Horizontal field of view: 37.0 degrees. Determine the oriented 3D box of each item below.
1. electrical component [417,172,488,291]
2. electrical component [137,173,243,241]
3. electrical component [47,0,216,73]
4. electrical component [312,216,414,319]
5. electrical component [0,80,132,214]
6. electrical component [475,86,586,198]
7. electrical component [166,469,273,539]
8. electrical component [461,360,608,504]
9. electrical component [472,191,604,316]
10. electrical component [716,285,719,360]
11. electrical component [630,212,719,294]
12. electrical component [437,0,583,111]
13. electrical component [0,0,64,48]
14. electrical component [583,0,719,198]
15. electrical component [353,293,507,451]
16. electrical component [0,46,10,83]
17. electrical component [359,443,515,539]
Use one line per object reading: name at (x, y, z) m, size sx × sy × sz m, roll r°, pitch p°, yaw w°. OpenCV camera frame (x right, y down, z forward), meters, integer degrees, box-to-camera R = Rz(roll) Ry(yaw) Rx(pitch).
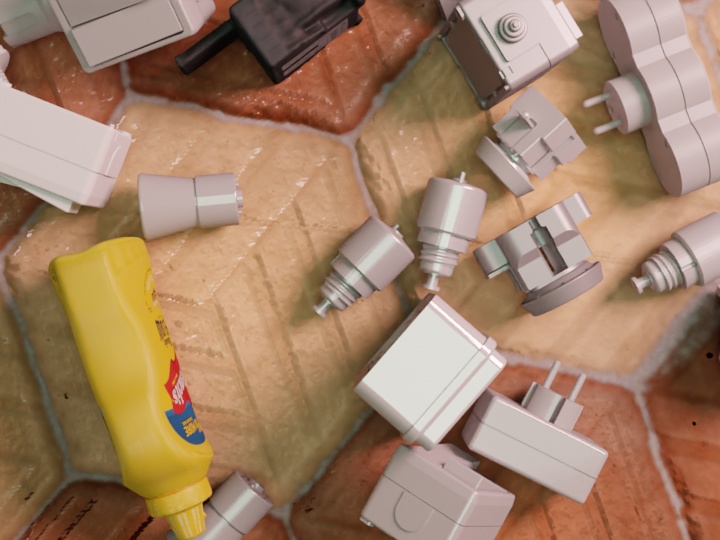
electrical component at (0.056, -0.025, 0.704) m, size 0.040 × 0.040 × 0.078 m, roll 15°, pitch 91°, yaw -1°
electrical component at (-0.109, -0.044, 0.701) m, size 0.065 × 0.044 × 0.044 m, roll -6°, pitch 91°, yaw -6°
electrical component at (-0.137, -0.169, 0.665) m, size 0.096 × 0.061 × 0.061 m, roll -16°, pitch 116°, yaw 17°
electrical component at (0.000, 0.000, 0.703) m, size 0.040 × 0.040 × 0.078 m, roll 45°, pitch 90°, yaw -2°
electrical component at (-0.205, -0.078, 0.687) m, size 0.096 × 0.061 × 0.061 m, roll 22°, pitch 91°, yaw -2°
electrical component at (0.109, -0.080, 0.697) m, size 0.055 × 0.066 × 0.048 m, roll -43°, pitch 57°, yaw 8°
electrical component at (-0.089, 0.164, 0.706) m, size 0.044 × 0.044 × 0.065 m, roll 43°, pitch 85°, yaw -2°
electrical component at (0.122, 0.097, 0.705) m, size 0.083 × 0.047 × 0.075 m, roll 27°, pitch 91°, yaw -2°
electrical component at (0.121, -0.007, 0.698) m, size 0.078 × 0.058 × 0.057 m, roll -29°, pitch 89°, yaw 0°
electrical component at (0.261, 0.043, 0.694) m, size 0.042 × 0.081 × 0.063 m, roll 0°, pitch 120°, yaw 0°
electrical component at (0.216, -0.007, 0.708) m, size 0.078 × 0.040 × 0.040 m, roll -27°, pitch 92°, yaw 0°
electrical component at (0.095, -0.147, 0.674) m, size 0.061 × 0.096 × 0.061 m, roll -32°, pitch 92°, yaw -4°
electrical component at (-0.210, -0.168, 0.696) m, size 0.046 × 0.040 × 0.040 m, roll -21°, pitch 92°, yaw 5°
electrical component at (0.183, -0.112, 0.698) m, size 0.074 × 0.052 × 0.138 m, roll -22°, pitch 92°, yaw 0°
electrical component at (0.042, 0.061, 0.669) m, size 0.057 × 0.113 × 0.078 m, roll 41°, pitch 90°, yaw 1°
electrical component at (-0.260, -0.145, 0.693) m, size 0.081 × 0.043 × 0.043 m, roll 43°, pitch 90°, yaw -2°
electrical component at (0.055, 0.147, 0.685) m, size 0.062 × 0.096 × 0.061 m, roll 29°, pitch 91°, yaw 28°
